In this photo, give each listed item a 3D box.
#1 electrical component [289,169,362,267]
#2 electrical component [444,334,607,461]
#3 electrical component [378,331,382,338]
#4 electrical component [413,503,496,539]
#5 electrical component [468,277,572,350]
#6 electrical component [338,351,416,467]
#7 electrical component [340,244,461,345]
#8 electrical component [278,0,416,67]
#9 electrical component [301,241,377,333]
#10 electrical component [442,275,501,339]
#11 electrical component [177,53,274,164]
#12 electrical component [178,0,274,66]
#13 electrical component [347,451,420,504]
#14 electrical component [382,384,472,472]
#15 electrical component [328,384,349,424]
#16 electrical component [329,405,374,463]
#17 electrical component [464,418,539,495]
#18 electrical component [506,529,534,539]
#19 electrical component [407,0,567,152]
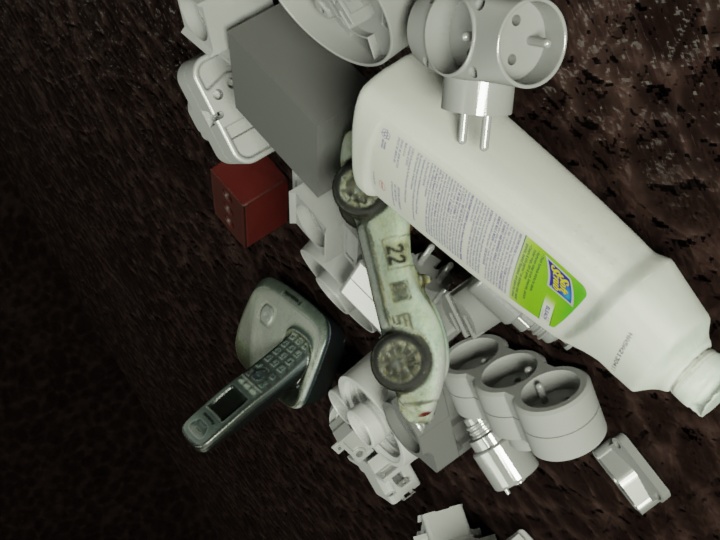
[{"bbox_3d":[-0.014,-0.046,0.800,0.081,0.064,0.042,49,158,22],"label":"electrical component"},{"bbox_3d":[0.113,0.098,0.734,0.138,0.052,0.073,21,139,59],"label":"electrical component"},{"bbox_3d":[0.042,0.047,0.833,0.040,0.046,0.040,49,160,24],"label":"electrical component"},{"bbox_3d":[0.087,0.282,1.055,0.121,0.079,0.063,88,166,-55],"label":"electrical component"},{"bbox_3d":[0.102,0.018,0.660,0.078,0.040,0.040,43,160,-2],"label":"electrical component"},{"bbox_3d":[0.023,0.129,0.981,0.108,0.060,0.108,47,158,26],"label":"electrical component"},{"bbox_3d":[0.042,0.013,0.777,0.083,0.047,0.075,45,131,13],"label":"electrical component"},{"bbox_3d":[-0.006,-0.163,0.604,0.099,0.064,0.099,47,158,26],"label":"electrical component"},{"bbox_3d":[0.000,0.000,0.873,0.099,0.064,0.099,47,171,10],"label":"electrical component"},{"bbox_3d":[0.082,0.019,0.698,0.040,0.046,0.040,47,158,26],"label":"electrical component"},{"bbox_3d":[-0.108,-0.138,0.899,0.059,0.054,0.095,11,130,64],"label":"electrical component"},{"bbox_3d":[-0.097,-0.193,0.773,0.042,0.064,0.081,42,155,34],"label":"electrical component"},{"bbox_3d":[0.027,0.204,1.114,0.081,0.042,0.063,17,138,62],"label":"electrical component"},{"bbox_3d":[0.057,0.117,0.891,0.050,0.056,0.089,36,152,45],"label":"electrical component"},{"bbox_3d":[-0.001,0.122,1.049,0.040,0.046,0.040,47,158,26],"label":"electrical component"},{"bbox_3d":[-0.003,0.157,1.093,0.048,0.066,0.055,47,-177,-31],"label":"electrical component"},{"bbox_3d":[0.104,0.133,0.827,0.078,0.040,0.040,57,160,2],"label":"electrical component"},{"bbox_3d":[0.122,0.276,0.915,0.061,0.096,0.061,45,157,32],"label":"electrical component"},{"bbox_3d":[0.061,-0.101,0.546,0.077,0.044,0.079,29,119,54],"label":"electrical component"}]
